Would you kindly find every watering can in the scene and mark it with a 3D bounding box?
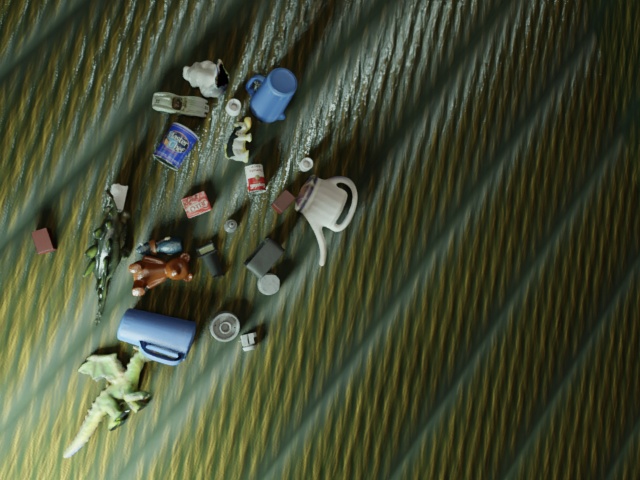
[{"bbox_3d":[0.006,-0.097,1.936,0.224,0.103,0.351,28,78,-8],"label":"watering can"}]

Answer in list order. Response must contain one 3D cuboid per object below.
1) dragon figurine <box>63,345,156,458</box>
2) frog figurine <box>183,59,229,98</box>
[{"bbox_3d":[-0.712,0.496,1.712,0.414,0.120,0.245,-33,76,-17],"label":"dragon figurine"},{"bbox_3d":[-0.423,-0.594,1.905,0.159,0.123,0.137,-1,94,22],"label":"frog figurine"}]
